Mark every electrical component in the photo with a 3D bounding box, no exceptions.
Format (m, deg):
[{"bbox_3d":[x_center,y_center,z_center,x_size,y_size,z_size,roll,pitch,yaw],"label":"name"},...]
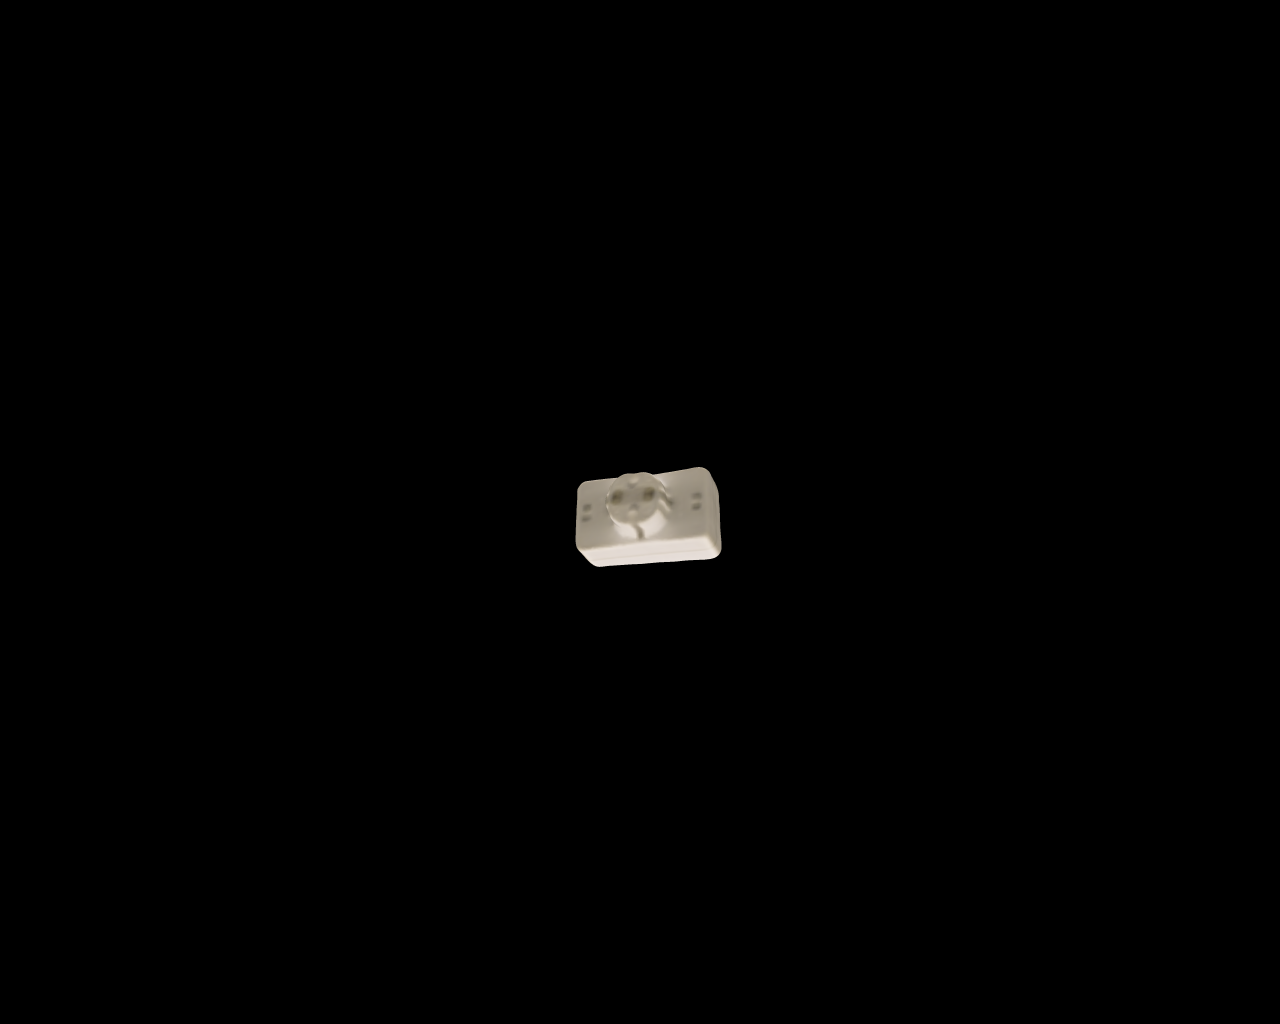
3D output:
[{"bbox_3d":[0.001,-0.003,0.650,0.083,0.047,0.075,-6,-23,14],"label":"electrical component"}]
